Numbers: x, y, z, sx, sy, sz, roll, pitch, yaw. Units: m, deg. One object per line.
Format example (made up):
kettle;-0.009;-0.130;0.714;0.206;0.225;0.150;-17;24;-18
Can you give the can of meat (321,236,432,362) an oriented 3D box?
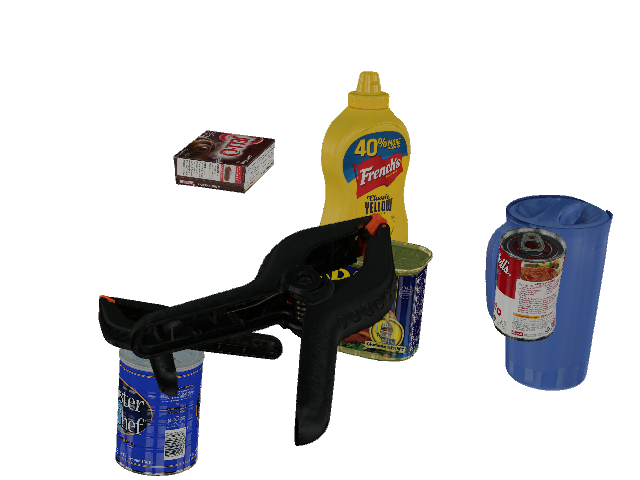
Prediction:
can of meat;0.034;0.044;0.857;0.102;0.084;0.057;12;23;19

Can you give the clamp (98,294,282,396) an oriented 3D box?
clamp;-0.168;0.104;1.119;0.210;0.036;0.164;17;19;29

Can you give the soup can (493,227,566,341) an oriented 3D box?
soup can;0.219;0.046;1.120;0.068;0.102;0.068;0;30;0

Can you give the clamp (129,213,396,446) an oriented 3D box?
clamp;-0.005;0.042;0.586;0.120;0.039;0.171;36;51;27

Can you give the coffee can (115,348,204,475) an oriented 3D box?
coffee can;-0.197;0.201;1.307;0.103;0.140;0.103;5;15;-1

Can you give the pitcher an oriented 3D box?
pitcher;0.294;0.071;1.395;0.149;0.243;0.144;5;21;14

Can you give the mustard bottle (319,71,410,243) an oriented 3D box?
mustard bottle;0.046;-0.073;1.072;0.096;0.192;0.058;-9;19;-30

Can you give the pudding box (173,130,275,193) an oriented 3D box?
pudding box;-0.112;-0.095;1.267;0.090;0.039;0.113;7;26;13
